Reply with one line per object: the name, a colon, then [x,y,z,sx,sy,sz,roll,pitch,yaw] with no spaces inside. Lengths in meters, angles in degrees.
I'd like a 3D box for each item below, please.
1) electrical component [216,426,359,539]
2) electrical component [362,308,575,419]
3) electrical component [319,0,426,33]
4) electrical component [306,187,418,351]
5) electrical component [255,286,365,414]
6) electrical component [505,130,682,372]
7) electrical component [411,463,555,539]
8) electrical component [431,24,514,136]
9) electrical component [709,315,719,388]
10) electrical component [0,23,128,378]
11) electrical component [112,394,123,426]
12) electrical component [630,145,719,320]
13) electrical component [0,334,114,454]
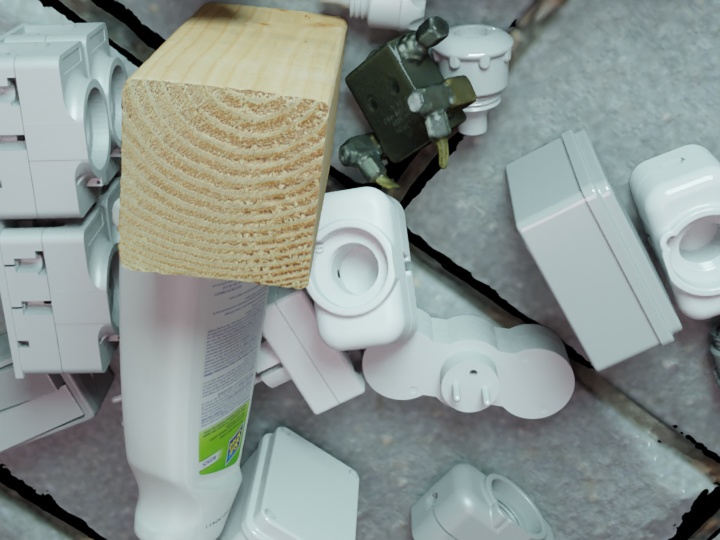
electrical component: [-0.047,0.167,0.719,0.078,0.113,0.057,34,111,-12]
electrical component: [0.070,0.067,0.694,0.138,0.073,0.052,9,113,-2]
electrical component: [0.008,-0.157,0.622,0.061,0.035,0.035,7,113,1]
electrical component: [0.000,0.000,0.654,0.054,0.059,0.095,-8,85,13]
electrical component: [-0.048,0.053,0.706,0.076,0.047,0.083,-27,110,12]
electrical component: [0.136,-0.014,0.639,0.056,0.108,0.108,-27,110,15]
electrical component: [0.090,0.183,0.754,0.095,0.053,0.059,38,109,-14]
electrical component: [0.066,-0.111,0.635,0.048,0.048,0.062,-2,121,3]
electrical component: [0.248,0.046,0.697,0.048,0.048,0.062,-21,104,10]
electrical component: [-0.172,-0.044,0.636,0.060,0.105,0.186,-1,113,2]
electrical component: [-0.124,0.083,0.718,0.079,0.044,0.077,-18,112,-5]
electrical component: [0.208,-0.021,0.661,0.054,0.059,0.095,-21,111,10]
electrical component: [-0.224,0.078,0.714,0.096,0.061,0.061,-21,111,10]
